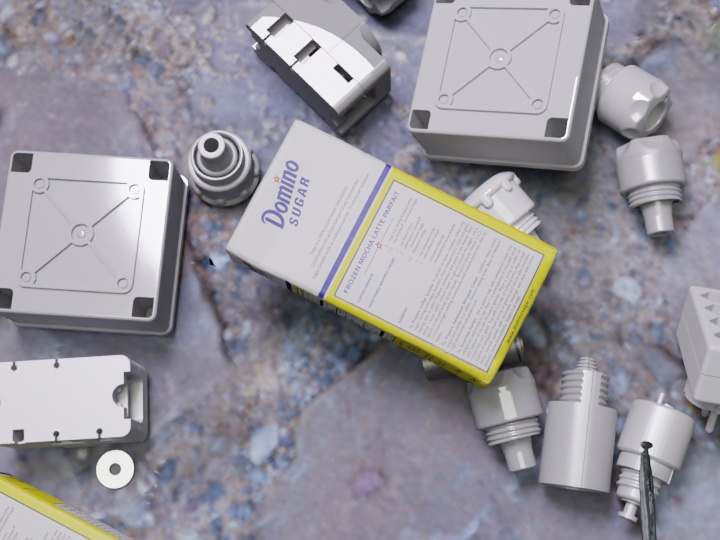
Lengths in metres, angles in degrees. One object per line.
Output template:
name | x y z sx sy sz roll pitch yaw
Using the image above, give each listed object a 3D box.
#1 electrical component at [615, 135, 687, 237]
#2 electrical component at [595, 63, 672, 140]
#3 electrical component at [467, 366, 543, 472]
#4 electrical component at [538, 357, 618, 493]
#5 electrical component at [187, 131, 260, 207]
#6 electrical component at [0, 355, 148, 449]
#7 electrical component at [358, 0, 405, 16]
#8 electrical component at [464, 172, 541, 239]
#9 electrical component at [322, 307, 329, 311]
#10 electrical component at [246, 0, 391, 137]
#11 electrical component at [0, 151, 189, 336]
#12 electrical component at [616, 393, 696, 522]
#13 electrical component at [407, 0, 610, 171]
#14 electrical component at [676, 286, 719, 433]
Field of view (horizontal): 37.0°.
electrical component | 0.191 -0.053 0.700 0.043 0.043 0.062 -6 78 0
electrical component | 0.172 -0.117 0.717 0.043 0.043 0.062 -45 59 -8
electrical component | 0.093 0.094 0.670 0.043 0.043 0.062 -14 79 -1
electrical component | 0.137 0.095 0.668 0.043 0.043 0.081 8 78 4
electrical component | -0.092 -0.071 0.704 0.048 0.062 0.048 0 77 2
electrical component | -0.182 0.084 0.674 0.089 0.055 0.050 -4 77 1
electrical component | 0.024 -0.208 0.741 0.062 0.043 0.043 -40 79 -9
electrical component | 0.097 -0.029 0.698 0.048 0.048 0.062 -40 86 -7
electrical component | 0.000 0.000 0.692 0.077 0.047 0.065 43 82 10
electrical component | -0.024 -0.145 0.724 0.056 0.050 0.089 -44 79 -7
electrical component | -0.173 -0.017 0.697 0.109 0.056 0.108 4 77 3
electrical component | 0.178 0.116 0.663 0.040 0.040 0.078 21 79 6
electrical component | 0.097 -0.125 0.697 0.109 0.056 0.108 7 77 23
electrical component | 0.223 0.063 0.662 0.047 0.083 0.075 10 116 4
